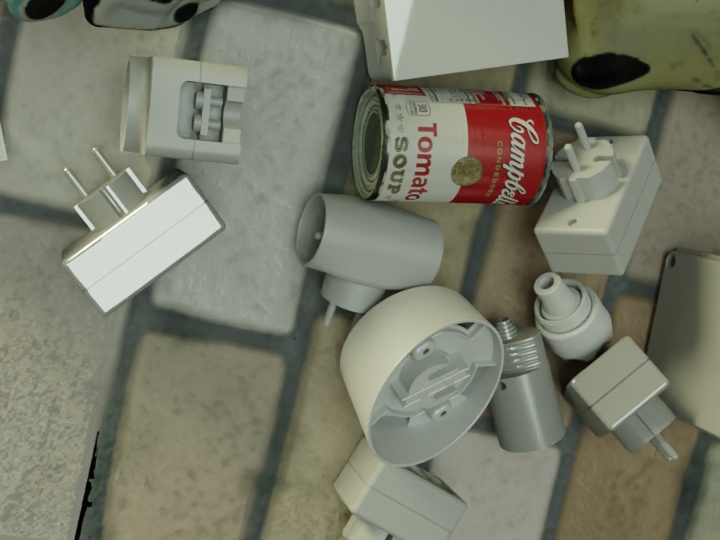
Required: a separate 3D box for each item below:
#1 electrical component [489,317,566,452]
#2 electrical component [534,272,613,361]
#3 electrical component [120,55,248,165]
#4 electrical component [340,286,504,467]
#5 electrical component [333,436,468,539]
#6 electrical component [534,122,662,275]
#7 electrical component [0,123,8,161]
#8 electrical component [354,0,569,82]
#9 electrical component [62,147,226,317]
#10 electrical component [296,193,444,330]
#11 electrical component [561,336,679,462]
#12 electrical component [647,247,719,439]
[{"bbox_3d":[0.099,0.069,0.677,0.043,0.043,0.081,-19,103,-12],"label":"electrical component"},{"bbox_3d":[0.129,0.026,0.673,0.043,0.043,0.062,-45,129,-5],"label":"electrical component"},{"bbox_3d":[-0.097,-0.085,0.573,0.056,0.089,0.050,4,97,-17],"label":"electrical component"},{"bbox_3d":[0.038,0.061,0.635,0.099,0.064,0.099,-15,131,-17],"label":"electrical component"},{"bbox_3d":[0.014,0.156,0.665,0.066,0.047,0.076,33,89,-18],"label":"electrical component"},{"bbox_3d":[0.137,-0.053,0.639,0.083,0.047,0.075,-60,136,-32],"label":"electrical component"},{"bbox_3d":[-0.227,-0.069,0.553,0.081,0.064,0.042,-12,103,-14],"label":"electrical component"},{"bbox_3d":[0.049,-0.207,0.611,0.105,0.060,0.186,-10,101,-14],"label":"electrical component"},{"bbox_3d":[-0.132,-0.031,0.594,0.083,0.047,0.075,-37,106,-7],"label":"electrical component"},{"bbox_3d":[0.000,0.000,0.638,0.077,0.043,0.079,12,107,-24],"label":"electrical component"},{"bbox_3d":[0.171,0.089,0.674,0.047,0.065,0.076,-38,77,-4],"label":"electrical component"},{"bbox_3d":[0.237,0.048,0.680,0.056,0.109,0.108,8,96,-19],"label":"electrical component"}]
